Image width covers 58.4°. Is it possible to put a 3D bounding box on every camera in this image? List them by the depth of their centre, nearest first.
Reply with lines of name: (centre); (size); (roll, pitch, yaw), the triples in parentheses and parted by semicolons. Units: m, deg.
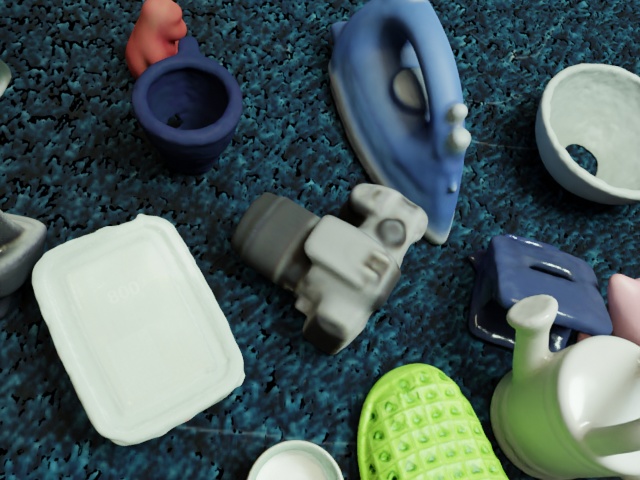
camera: (0.005, 0.002, 0.492); (0.137, 0.100, 0.143); (32, 64, 4)

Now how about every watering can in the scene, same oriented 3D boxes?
watering can: (0.208, 0.120, 0.429); (0.173, 0.194, 0.101); (28, 64, 2)

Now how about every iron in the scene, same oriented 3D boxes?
iron: (0.096, -0.137, 0.551); (0.119, 0.141, 0.258); (-12, 69, -16)

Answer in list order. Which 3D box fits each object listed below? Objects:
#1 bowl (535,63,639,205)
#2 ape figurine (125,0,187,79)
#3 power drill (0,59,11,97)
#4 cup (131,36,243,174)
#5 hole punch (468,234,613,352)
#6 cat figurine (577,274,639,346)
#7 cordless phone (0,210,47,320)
bowl: (0.297, -0.101, 0.613); (0.167, 0.074, 0.167); (4, 65, -10)
ape figurine: (-0.150, -0.193, 0.553); (0.076, 0.092, 0.078); (-1, 66, -12)
power drill: (-0.323, -0.172, 0.443); (0.075, 0.208, 0.229); (14, 64, -5)
cup: (-0.119, -0.115, 0.522); (0.092, 0.095, 0.117); (-2, 67, -12)
hole punch: (0.196, 0.043, 0.518); (0.108, 0.091, 0.101); (17, 64, -4)
cat figurine: (0.292, 0.089, 0.503); (0.067, 0.117, 0.127); (-20, 71, -19)
cordless phone: (-0.286, -0.017, 0.394); (0.147, 0.185, 0.094); (7, 65, -8)
